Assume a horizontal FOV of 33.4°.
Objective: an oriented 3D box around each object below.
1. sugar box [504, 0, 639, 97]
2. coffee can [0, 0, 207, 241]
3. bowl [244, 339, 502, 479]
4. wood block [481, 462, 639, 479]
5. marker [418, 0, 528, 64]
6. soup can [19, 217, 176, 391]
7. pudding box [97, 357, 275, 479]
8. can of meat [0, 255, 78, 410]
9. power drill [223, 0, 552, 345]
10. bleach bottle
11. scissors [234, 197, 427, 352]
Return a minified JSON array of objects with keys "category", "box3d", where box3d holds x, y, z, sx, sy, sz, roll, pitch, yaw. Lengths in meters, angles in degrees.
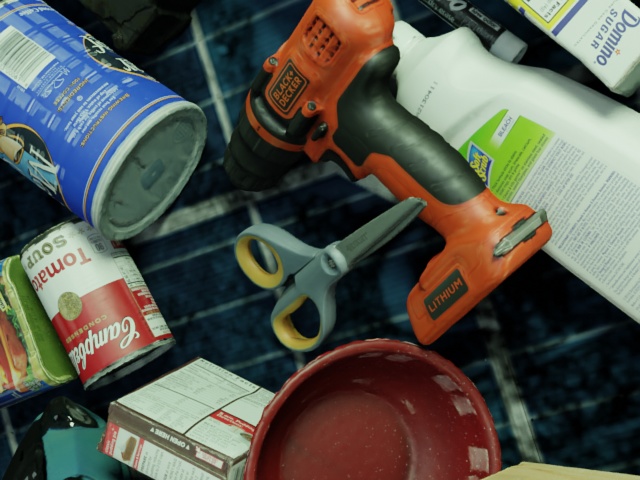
[{"category":"sugar box","box3d":[0.114,-0.152,0.589,0.176,0.093,0.048,42,108,12]},{"category":"coffee can","box3d":[-0.159,-0.080,0.695,0.140,0.102,0.103,35,105,15]},{"category":"bowl","box3d":[0.026,0.138,0.643,0.162,0.055,0.162,0,89,-18]},{"category":"wood block","box3d":[0.164,0.178,0.548,0.207,0.090,0.091,-7,93,52]},{"category":"marker","box3d":[0.073,-0.146,0.645,0.121,0.020,0.020,41,107,14]},{"category":"soup can","box3d":[-0.150,0.041,0.720,0.069,0.068,0.102,-32,82,20]},{"category":"pudding box","box3d":[-0.070,0.119,0.671,0.090,0.113,0.039,22,105,19]},{"category":"can of meat","box3d":[-0.227,0.069,0.759,0.084,0.057,0.102,-22,86,19]},{"category":"power drill","box3d":[0.029,-0.032,0.621,0.188,0.057,0.185,49,144,6]},{"category":"bleach bottle","box3d":[0.137,-0.048,0.598,0.251,0.067,0.103,40,127,15]},{"category":"scissors","box3d":[-0.004,0.001,0.626,0.096,0.016,0.202,48,146,15]}]
